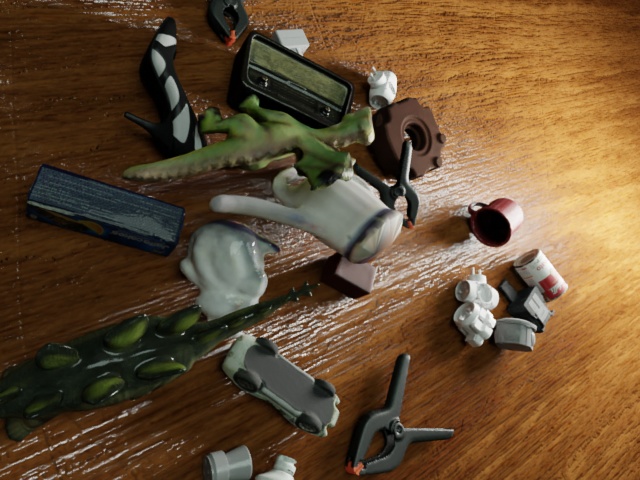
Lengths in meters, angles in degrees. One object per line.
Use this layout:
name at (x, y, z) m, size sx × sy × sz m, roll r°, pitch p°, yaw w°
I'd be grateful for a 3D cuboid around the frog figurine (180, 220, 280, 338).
frog figurine at (-0.143, 0.056, 0.751) m, size 0.138 × 0.120 × 0.162 m, roll 16°, pitch 68°, yaw 12°

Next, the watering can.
watering can at (0.003, -0.042, 0.839) m, size 0.226 × 0.102 × 0.352 m, roll 37°, pitch 33°, yaw 19°

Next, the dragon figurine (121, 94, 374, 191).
dragon figurine at (-0.062, -0.135, 0.790) m, size 0.417 × 0.244 × 0.119 m, roll -35°, pitch 133°, yaw -40°
